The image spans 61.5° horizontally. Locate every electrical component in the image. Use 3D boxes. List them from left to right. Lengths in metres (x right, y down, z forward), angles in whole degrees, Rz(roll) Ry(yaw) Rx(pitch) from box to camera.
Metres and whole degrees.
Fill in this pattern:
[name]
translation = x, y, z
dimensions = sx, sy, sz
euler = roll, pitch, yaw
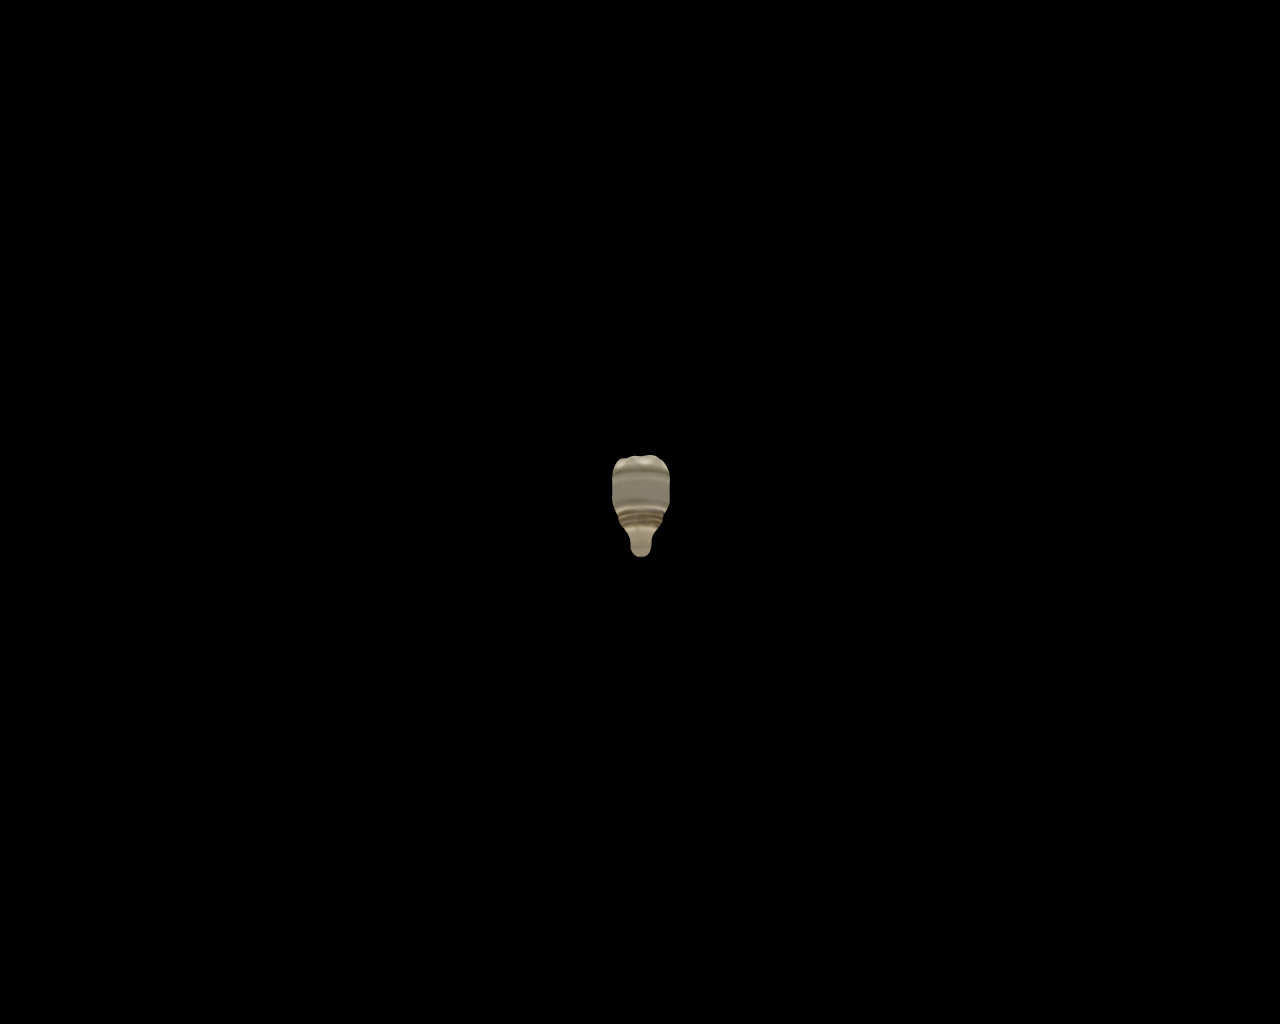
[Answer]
[electrical component]
translation = 0.001, -0.003, 0.650
dimensions = 0.035, 0.061, 0.035
euler = 0, -11, 0
